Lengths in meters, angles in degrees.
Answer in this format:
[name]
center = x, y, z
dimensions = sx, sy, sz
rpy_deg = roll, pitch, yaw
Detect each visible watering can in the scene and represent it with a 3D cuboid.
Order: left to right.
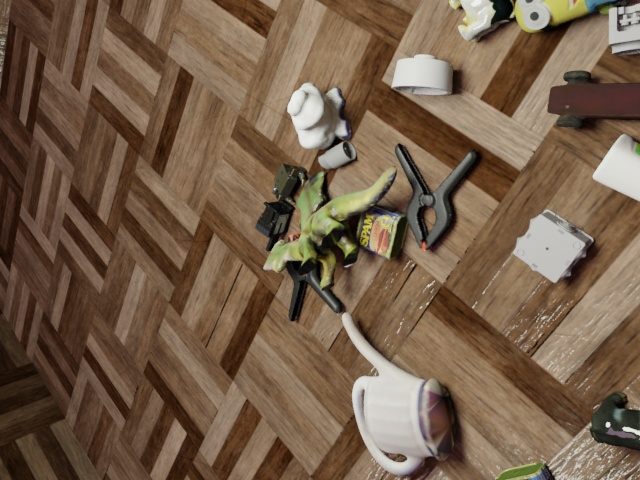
[watering can]
center = 0.152, 0.316, 1.054
dimensions = 0.223, 0.105, 0.348
rpy_deg = -12, 90, 39

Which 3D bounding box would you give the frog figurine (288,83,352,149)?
[frog figurine]
center = -0.022, -0.255, 1.064
dimensions = 0.123, 0.160, 0.136
rpy_deg = 12, 106, 38

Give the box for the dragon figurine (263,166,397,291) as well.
[dragon figurine]
center = 0.003, -0.055, 1.086
dimensions = 0.404, 0.121, 0.248
rpy_deg = -52, 41, 26
